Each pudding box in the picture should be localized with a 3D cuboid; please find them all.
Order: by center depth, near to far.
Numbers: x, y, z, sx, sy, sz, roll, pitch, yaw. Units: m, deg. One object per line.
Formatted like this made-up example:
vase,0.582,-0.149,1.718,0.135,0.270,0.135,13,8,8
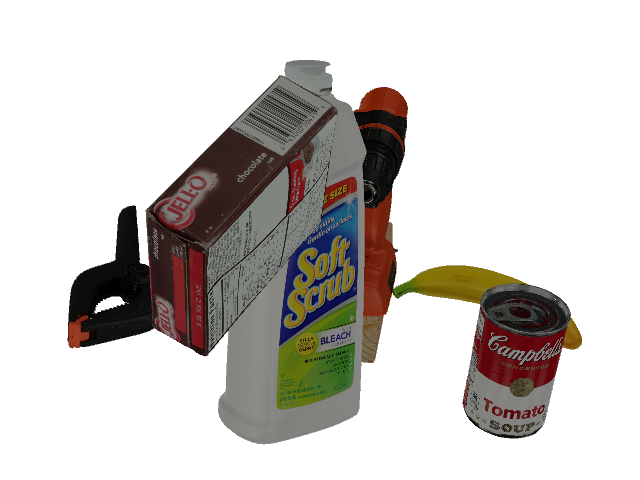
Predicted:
pudding box,-0.038,-0.012,0.522,0.039,0.090,0.113,31,54,16

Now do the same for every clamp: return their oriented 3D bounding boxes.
clamp,-0.181,0.036,1.030,0.165,0.036,0.209,26,36,24

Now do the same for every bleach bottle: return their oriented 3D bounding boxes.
bleach bottle,-0.018,0.006,0.724,0.102,0.251,0.068,-10,21,-33

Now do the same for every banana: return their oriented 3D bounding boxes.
banana,0.176,0.062,1.083,0.198,0.069,0.037,14,-38,26

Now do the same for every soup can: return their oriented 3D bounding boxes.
soup can,0.150,0.094,0.830,0.068,0.102,0.068,4,30,-2

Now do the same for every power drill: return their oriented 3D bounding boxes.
power drill,0.046,-0.026,0.974,0.057,0.188,0.184,9,32,6

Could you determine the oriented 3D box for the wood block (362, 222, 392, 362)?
wood block,0.031,0.053,1.248,0.091,0.090,0.206,4,23,7
